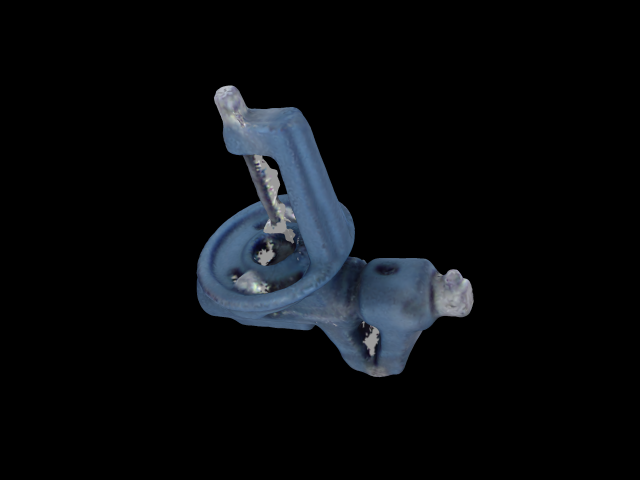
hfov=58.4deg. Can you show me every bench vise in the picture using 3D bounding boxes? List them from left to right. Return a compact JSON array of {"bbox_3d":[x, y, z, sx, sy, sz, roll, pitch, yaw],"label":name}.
[{"bbox_3d":[0.004,-0.007,0.408,0.207,0.220,0.121,0,46,0],"label":"bench vise"}]
